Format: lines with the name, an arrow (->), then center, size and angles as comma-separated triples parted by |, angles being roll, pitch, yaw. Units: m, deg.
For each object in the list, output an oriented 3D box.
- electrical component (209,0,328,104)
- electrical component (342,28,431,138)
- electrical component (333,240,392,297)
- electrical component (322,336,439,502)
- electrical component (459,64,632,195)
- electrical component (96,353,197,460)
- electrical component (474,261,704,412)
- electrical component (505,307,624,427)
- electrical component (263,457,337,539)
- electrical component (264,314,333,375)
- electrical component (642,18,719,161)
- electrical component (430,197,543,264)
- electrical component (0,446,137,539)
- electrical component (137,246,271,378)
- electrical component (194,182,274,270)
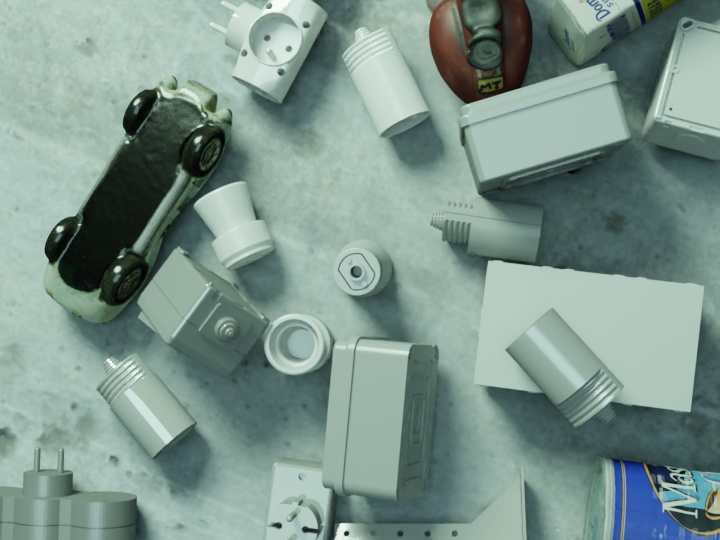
electrical component -> -0.077, -0.180, 0.826 | 0.079, 0.044, 0.077 | 28, 90, 7
electrical component -> 0.017, -0.146, 0.814 | 0.043, 0.043, 0.081 | -25, 84, 4
electrical component -> 0.000, 0.000, 0.795 | 0.044, 0.065, 0.044 | 0, 93, 5
electrical component -> 0.015, 0.106, 0.779 | 0.057, 0.078, 0.113 | 4, 87, 21
electrical component -> 0.129, -0.096, 0.767 | 0.109, 0.109, 0.056 | -16, 88, 5
electrical component -> -0.167, 0.100, 0.821 | 0.043, 0.043, 0.081 | -42, 83, 3
electrical component -> 0.162, 0.047, 0.778 | 0.150, 0.062, 0.089 | 7, 87, 7
electrical component -> 0.141, 0.070, 0.724 | 0.043, 0.043, 0.081 | -42, 83, 3
electrical component -> -0.047, 0.185, 0.786 | 0.047, 0.076, 0.083 | 7, 87, 7
electrical component -> -0.045, 0.055, 0.803 | 0.045, 0.055, 0.045 | 0, 87, 6
electrical component -> 0.249, -0.135, 0.783 | 0.062, 0.061, 0.096 | 16, 81, 7
electrical component -> 0.093, -0.032, 0.799 | 0.081, 0.043, 0.043 | 9, 88, 7
electrical component -> -0.238, 0.172, 0.820 | 0.138, 0.052, 0.073 | 1, 87, 6
electrical component -> -0.116, 0.036, 0.786 | 0.062, 0.096, 0.061 | 36, 91, -34
electrical component -> -0.095, -0.033, 0.820 | 0.045, 0.045, 0.055 | -26, 85, 4
